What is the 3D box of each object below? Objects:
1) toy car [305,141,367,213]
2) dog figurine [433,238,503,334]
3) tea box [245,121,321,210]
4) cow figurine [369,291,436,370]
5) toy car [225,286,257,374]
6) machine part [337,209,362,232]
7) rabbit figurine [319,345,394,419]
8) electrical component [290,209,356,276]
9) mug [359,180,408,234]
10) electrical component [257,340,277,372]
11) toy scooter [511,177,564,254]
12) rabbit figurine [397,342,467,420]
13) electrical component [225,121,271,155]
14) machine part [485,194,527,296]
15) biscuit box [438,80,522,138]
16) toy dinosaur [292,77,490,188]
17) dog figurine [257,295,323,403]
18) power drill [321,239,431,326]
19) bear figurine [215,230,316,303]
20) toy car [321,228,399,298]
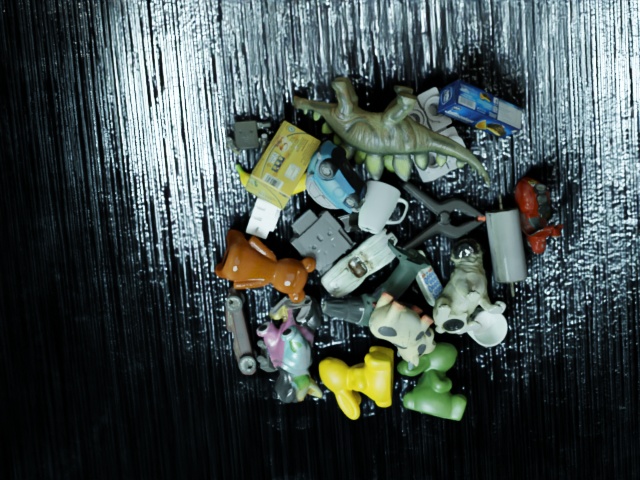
[{"bbox_3d":[0.024,-0.124,1.153,0.103,0.109,0.161,-26,109,30],"label":"toy car"},{"bbox_3d":[0.318,0.105,1.244,0.172,0.191,0.121,-33,125,26],"label":"dog figurine"},{"bbox_3d":[-0.079,-0.163,1.164,0.098,0.068,0.169,31,60,-5],"label":"tea box"},{"bbox_3d":[0.185,0.205,1.181,0.194,0.086,0.127,29,100,-34],"label":"cow figurine"},{"bbox_3d":[-0.180,0.202,1.200,0.053,0.089,0.202,-13,95,-1],"label":"toy car"},{"bbox_3d":[0.061,-0.085,1.224,0.039,0.084,0.139,-17,83,32],"label":"machine part"},{"bbox_3d":[0.083,0.319,1.242,0.173,0.122,0.162,5,103,7],"label":"rabbit figurine"},{"bbox_3d":[-0.003,-0.004,1.225,0.115,0.058,0.134,-44,98,-4],"label":"electrical component"},{"bbox_3d":[0.138,-0.066,1.215,0.110,0.081,0.107,22,83,5],"label":"mug"},{"bbox_3d":[-0.118,0.264,1.225,0.021,0.094,0.063,-11,60,17],"label":"electrical component"},{"bbox_3d":[0.507,-0.057,1.240,0.075,0.135,0.183,-11,93,-4],"label":"toy scooter"},{"bbox_3d":[0.261,0.320,1.264,0.159,0.121,0.170,15,74,-1],"label":"rabbit figurine"},{"bbox_3d":[-0.160,-0.228,1.198,0.102,0.045,0.078,0,95,-7],"label":"electrical component"},{"bbox_3d":[0.439,0.011,1.266,0.079,0.079,0.243,-10,94,-6],"label":"machine part"},{"bbox_3d":[0.362,-0.292,1.209,0.202,0.063,0.059,14,76,-26],"label":"biscuit box"},{"bbox_3d":[0.151,-0.233,1.170,0.472,0.105,0.198,17,120,14],"label":"toy dinosaur"},{"bbox_3d":[-0.048,0.254,1.211,0.109,0.191,0.219,2,124,32],"label":"dog figurine"},{"bbox_3d":[0.140,0.106,1.197,0.232,0.086,0.207,19,104,-25],"label":"power drill"},{"bbox_3d":[-0.119,0.059,1.193,0.196,0.132,0.120,15,92,-20],"label":"bear figurine"},{"bbox_3d":[0.095,0.053,1.239,0.202,0.056,0.073,-37,97,-3],"label":"toy car"}]
